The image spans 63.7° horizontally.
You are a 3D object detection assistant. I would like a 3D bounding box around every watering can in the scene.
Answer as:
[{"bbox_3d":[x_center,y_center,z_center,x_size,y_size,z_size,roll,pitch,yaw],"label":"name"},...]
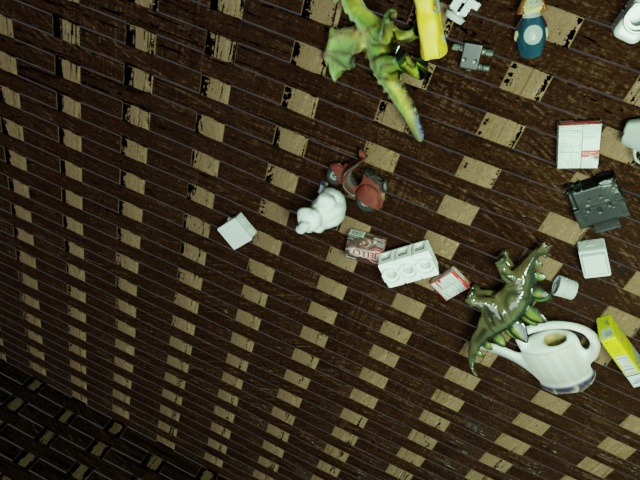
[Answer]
[{"bbox_3d":[0.622,0.333,1.465,0.344,0.106,0.222,-21,107,37],"label":"watering can"}]

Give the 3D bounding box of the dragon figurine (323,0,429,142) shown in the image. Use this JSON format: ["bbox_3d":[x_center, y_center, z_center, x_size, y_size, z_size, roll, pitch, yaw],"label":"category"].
[{"bbox_3d":[0.118,-0.428,1.228,0.243,0.124,0.403,11,124,38],"label":"dragon figurine"}]

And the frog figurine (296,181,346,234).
[{"bbox_3d":[0.004,-0.072,1.436,0.123,0.163,0.134,32,127,-1],"label":"frog figurine"}]
